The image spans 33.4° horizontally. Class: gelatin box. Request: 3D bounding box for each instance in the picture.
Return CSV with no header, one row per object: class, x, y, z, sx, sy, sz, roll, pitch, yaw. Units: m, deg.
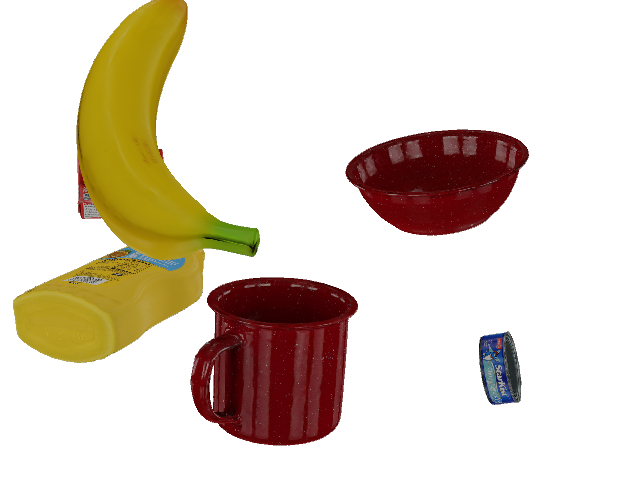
gelatin box,-0.205,-0.059,1.098,0.089,0.073,0.030,-2,-41,-11

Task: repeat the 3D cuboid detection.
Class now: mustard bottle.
mustard bottle,-0.151,0.038,0.866,0.096,0.058,0.191,4,18,26

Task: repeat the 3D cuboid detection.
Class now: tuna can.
tuna can,0.217,0.154,1.287,0.034,0.086,0.086,-10,-3,18

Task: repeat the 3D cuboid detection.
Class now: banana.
banana,-0.083,-0.054,0.513,0.069,0.198,0.037,-6,-43,-16

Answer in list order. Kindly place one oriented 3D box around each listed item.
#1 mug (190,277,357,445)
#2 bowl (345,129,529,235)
mug,-0.033,0.077,0.658,0.093,0.081,0.117,15,19,36
bowl,0.106,-0.048,0.950,0.162,0.055,0.162,-8,23,3
